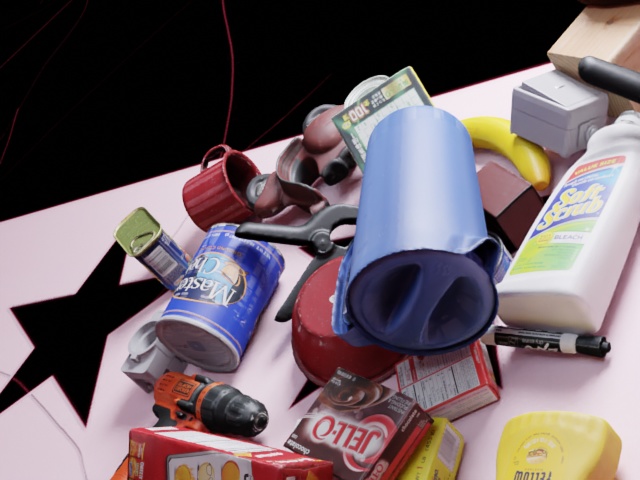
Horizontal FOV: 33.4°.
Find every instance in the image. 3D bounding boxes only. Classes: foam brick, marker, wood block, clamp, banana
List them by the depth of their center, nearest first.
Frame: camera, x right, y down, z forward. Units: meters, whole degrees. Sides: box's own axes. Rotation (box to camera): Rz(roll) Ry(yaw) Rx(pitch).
[{"bbox_3d":[0.200,0.090,0.949,0.121,0.020,0.020,3,53,37],"label":"marker"},{"bbox_3d":[0.348,-0.123,0.986,0.164,0.036,0.210,-12,49,-11],"label":"clamp"},{"bbox_3d":[0.187,-0.037,1.089,0.051,0.053,0.078,-43,33,-2],"label":"foam brick"},{"bbox_3d":[0.347,-0.233,1.121,0.206,0.090,0.091,-48,35,-11],"label":"wood block"},{"bbox_3d":[0.196,-0.101,1.173,0.198,0.037,0.069,25,83,55],"label":"banana"},{"bbox_3d":[-0.008,0.001,1.195,0.171,0.120,0.039,-32,-5,-13],"label":"clamp"}]

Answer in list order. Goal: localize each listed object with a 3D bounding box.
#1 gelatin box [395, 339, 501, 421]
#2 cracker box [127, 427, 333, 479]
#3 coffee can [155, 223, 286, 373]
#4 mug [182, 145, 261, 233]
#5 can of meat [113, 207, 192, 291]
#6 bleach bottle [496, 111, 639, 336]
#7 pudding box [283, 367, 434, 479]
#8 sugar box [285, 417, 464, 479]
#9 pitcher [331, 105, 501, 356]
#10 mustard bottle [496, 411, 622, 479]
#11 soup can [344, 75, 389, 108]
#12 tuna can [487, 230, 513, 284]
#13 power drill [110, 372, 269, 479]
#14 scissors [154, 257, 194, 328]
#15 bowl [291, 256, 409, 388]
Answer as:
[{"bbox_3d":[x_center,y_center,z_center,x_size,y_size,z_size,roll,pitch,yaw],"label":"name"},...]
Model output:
[{"bbox_3d":[0.116,0.131,0.989,0.089,0.030,0.073,-29,37,17],"label":"gelatin box"},{"bbox_3d":[-0.087,0.260,0.942,0.214,0.071,0.164,1,88,45],"label":"cracker box"},{"bbox_3d":[-0.113,0.066,1.225,0.103,0.102,0.140,-6,46,41],"label":"coffee can"},{"bbox_3d":[-0.129,-0.070,1.400,0.082,0.093,0.117,-28,66,27],"label":"mug"},{"bbox_3d":[-0.215,0.014,1.404,0.057,0.084,0.102,-44,33,-5],"label":"can of meat"},{"bbox_3d":[0.251,-0.025,1.006,0.103,0.068,0.250,-6,44,45],"label":"bleach bottle"},{"bbox_3d":[0.033,0.170,0.935,0.090,0.039,0.114,-53,32,-16],"label":"pudding box"},{"bbox_3d":[0.038,0.209,0.963,0.177,0.048,0.093,-8,46,38],"label":"sugar box"},{"bbox_3d":[0.087,-0.014,1.016,0.149,0.145,0.242,1,41,4],"label":"pitcher"},{"bbox_3d":[0.163,0.224,0.809,0.096,0.058,0.191,-8,46,40],"label":"mustard bottle"},{"bbox_3d":[0.082,-0.136,1.263,0.069,0.102,0.068,-26,36,21],"label":"soup can"},{"bbox_3d":[0.151,0.032,1.063,0.086,0.033,0.086,-26,36,21],"label":"tuna can"},{"bbox_3d":[-0.153,0.228,1.123,0.185,0.057,0.187,5,52,52],"label":"power drill"},{"bbox_3d":[-0.134,0.043,1.306,0.096,0.016,0.201,-18,23,17],"label":"scissors"},{"bbox_3d":[0.030,0.071,1.093,0.162,0.055,0.162,-17,50,22],"label":"bowl"}]
